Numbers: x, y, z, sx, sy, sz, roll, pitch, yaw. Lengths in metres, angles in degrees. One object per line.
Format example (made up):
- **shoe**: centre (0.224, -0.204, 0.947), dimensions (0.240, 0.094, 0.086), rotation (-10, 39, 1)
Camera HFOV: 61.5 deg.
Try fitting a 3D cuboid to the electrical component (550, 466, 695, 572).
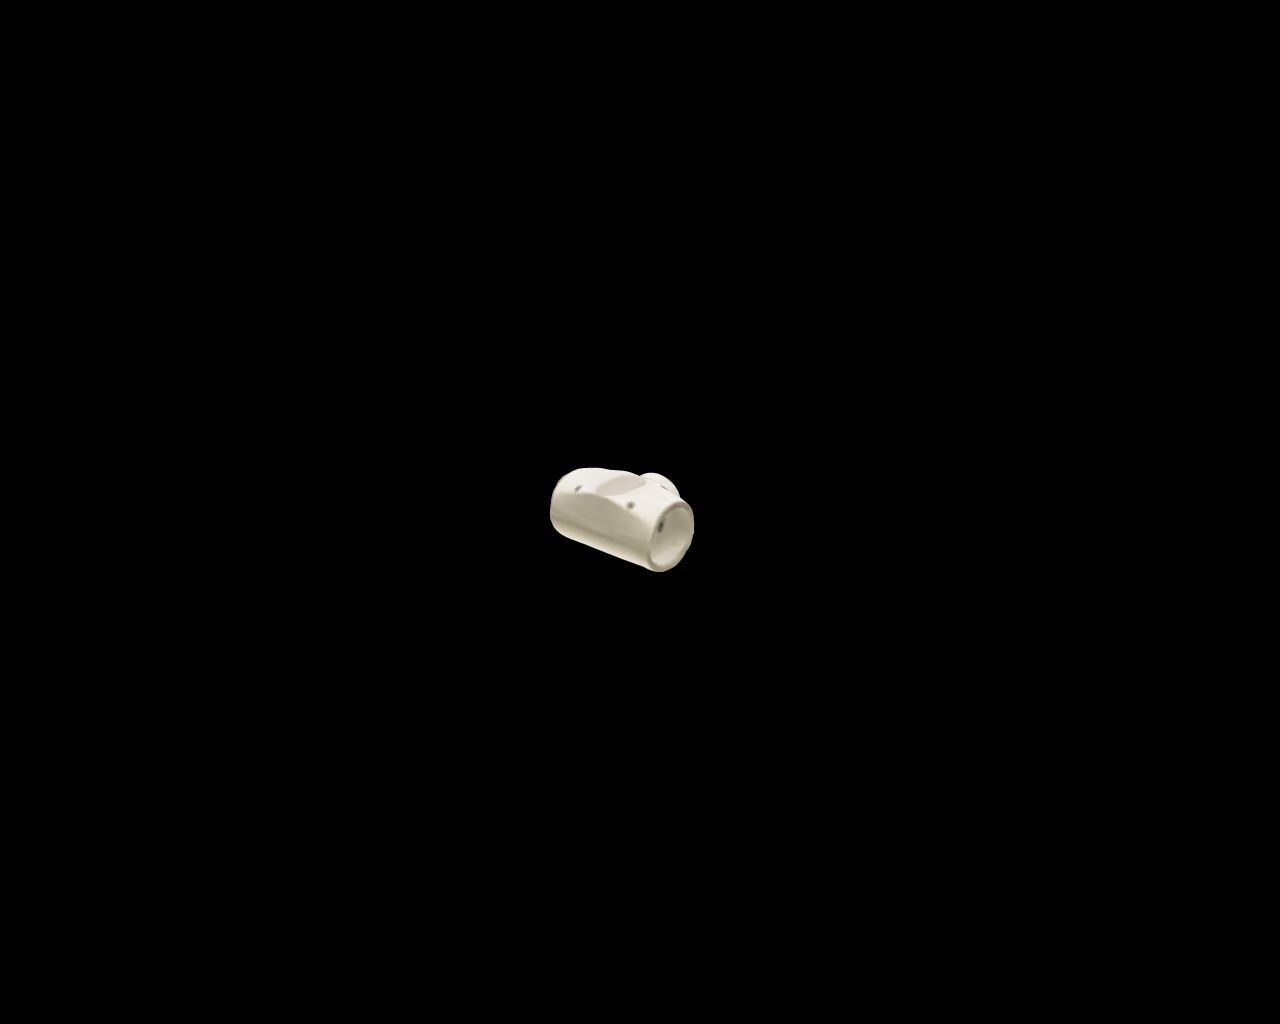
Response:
- **electrical component**: centre (0.001, -0.003, 0.650), dimensions (0.077, 0.043, 0.079), rotation (20, 32, 36)
